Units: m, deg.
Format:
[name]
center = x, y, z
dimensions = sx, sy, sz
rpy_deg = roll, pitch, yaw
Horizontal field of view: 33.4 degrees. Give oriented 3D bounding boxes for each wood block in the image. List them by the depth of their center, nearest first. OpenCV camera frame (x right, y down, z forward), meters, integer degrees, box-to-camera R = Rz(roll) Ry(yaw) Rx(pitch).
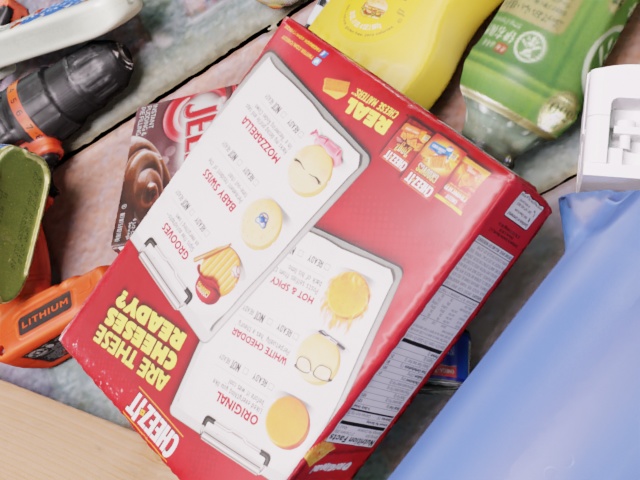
[wood block]
center = -0.179, 0.156, 0.644
dimensions = 0.206, 0.090, 0.090
rpy_deg = 16, 115, 23

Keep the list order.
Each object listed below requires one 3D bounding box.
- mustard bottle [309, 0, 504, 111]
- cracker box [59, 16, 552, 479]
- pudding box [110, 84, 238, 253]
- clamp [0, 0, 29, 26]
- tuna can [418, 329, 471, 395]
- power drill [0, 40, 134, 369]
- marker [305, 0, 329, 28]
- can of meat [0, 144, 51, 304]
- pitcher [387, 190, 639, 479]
[mustard bottle]
center = 0.077, -0.169, 0.640
dimensions = 0.191, 0.058, 0.096
rpy_deg = -53, 49, 3
[cracker box]
center = -0.012, 0.020, 0.543
dimensions = 0.164, 0.072, 0.214
rpy_deg = 40, 99, 33
[pudding box]
center = -0.076, -0.040, 0.668
dimensions = 0.090, 0.039, 0.113
rpy_deg = -10, 58, 23
[clamp]
center = -0.310, -0.120, 0.794
dimensions = 0.210, 0.036, 0.165
rpy_deg = -41, 68, 7
[tuna can]
center = 0.041, 0.066, 0.593
dimensions = 0.086, 0.086, 0.034
rpy_deg = -2, 77, 21
[power drill]
center = -0.179, -0.023, 0.714
dimensions = 0.185, 0.057, 0.188
rpy_deg = -31, 67, 17
[marker]
center = 0.014, -0.163, 0.686
dimensions = 0.020, 0.020, 0.121
rpy_deg = 32, 91, 24
[can of meat]
center = -0.224, -0.014, 0.669
dimensions = 0.084, 0.057, 0.102
rpy_deg = 8, 82, 25
[pitcher]
center = 0.125, 0.110, 0.504
dimensions = 0.243, 0.145, 0.149
rpy_deg = -48, 39, -6
